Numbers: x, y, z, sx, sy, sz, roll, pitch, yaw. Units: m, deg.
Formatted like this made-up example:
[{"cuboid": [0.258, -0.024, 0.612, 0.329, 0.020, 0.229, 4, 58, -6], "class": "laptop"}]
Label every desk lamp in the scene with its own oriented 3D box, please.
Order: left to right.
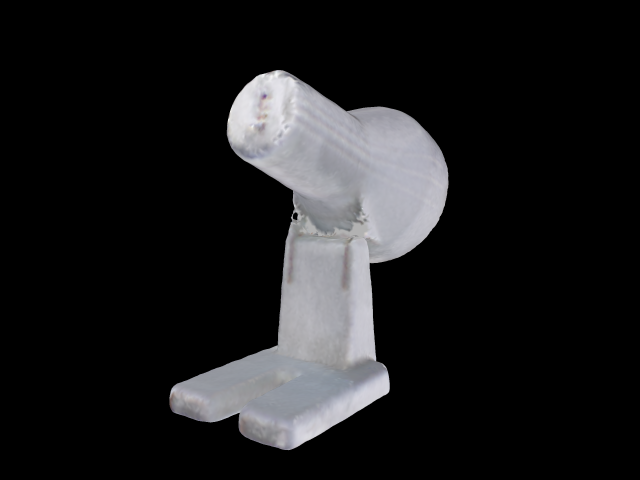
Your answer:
[{"cuboid": [0.004, 0.001, 0.400, 0.117, 0.213, 0.204, 3, 5, 32], "class": "desk lamp"}]
